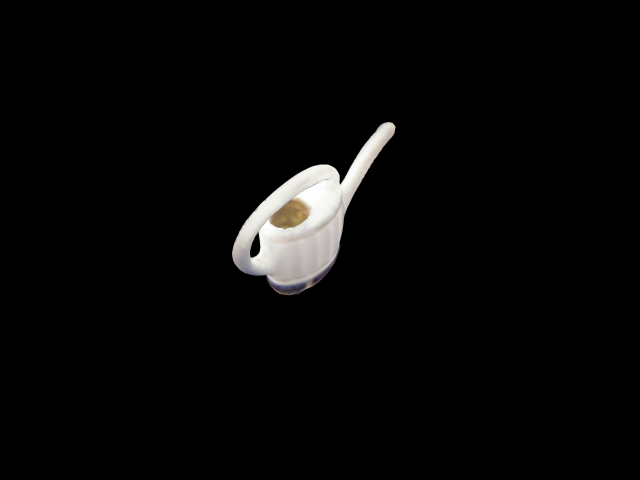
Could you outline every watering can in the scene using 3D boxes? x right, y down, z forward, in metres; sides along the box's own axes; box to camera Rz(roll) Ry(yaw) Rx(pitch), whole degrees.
[{"bbox_3d":[0.003,-0.043,0.850,0.352,0.219,0.105,-37,60,-26],"label":"watering can"}]
